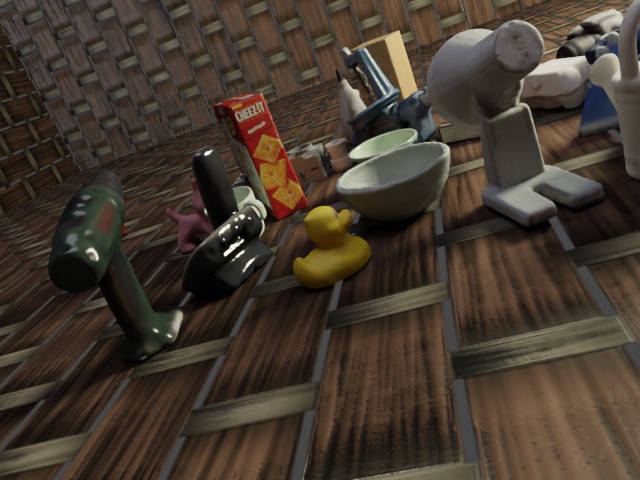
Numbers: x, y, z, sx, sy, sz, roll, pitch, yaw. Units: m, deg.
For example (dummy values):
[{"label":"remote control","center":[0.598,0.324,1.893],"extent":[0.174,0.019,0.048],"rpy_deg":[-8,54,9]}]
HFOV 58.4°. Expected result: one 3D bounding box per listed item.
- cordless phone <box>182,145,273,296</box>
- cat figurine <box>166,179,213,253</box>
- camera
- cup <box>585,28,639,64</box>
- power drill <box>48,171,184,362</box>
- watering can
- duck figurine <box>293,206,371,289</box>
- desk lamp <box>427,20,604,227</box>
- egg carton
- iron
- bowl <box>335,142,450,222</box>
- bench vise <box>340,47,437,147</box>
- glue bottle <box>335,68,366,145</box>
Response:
[{"label":"cordless phone","center":[-0.156,-0.028,0.804],"extent":[0.094,0.185,0.148],"rpy_deg":[-10,23,29]},{"label":"cat figurine","center":[-0.212,-0.054,1.030],"extent":[0.128,0.118,0.067],"rpy_deg":[-22,20,1]},{"label":"camera","center":[0.544,-0.399,1.165],"extent":[0.137,0.101,0.143],"rpy_deg":[-24,20,-7]},{"label":"cup","center":[0.500,-0.295,0.948],"extent":[0.118,0.095,0.091],"rpy_deg":[-23,20,-3]},{"label":"power drill","center":[-0.250,0.033,0.709],"extent":[0.075,0.209,0.229],"rpy_deg":[-21,20,2]},{"label":"watering can","center":[0.364,-0.171,0.619],"extent":[0.101,0.194,0.172],"rpy_deg":[-33,22,-27]},{"label":"duck figurine","center":[0.006,0.003,0.703],"extent":[0.105,0.086,0.077],"rpy_deg":[-32,22,-25]},{"label":"desk lamp","center":[0.223,-0.150,0.684],"extent":[0.118,0.214,0.203],"rpy_deg":[-23,20,-3]},{"label":"egg carton","center":[0.425,-0.279,1.024],"extent":[0.107,0.069,0.150],"rpy_deg":[-28,21,-16]},{"label":"iron","center":[0.474,-0.260,0.816],"extent":[0.258,0.142,0.118],"rpy_deg":[-23,20,-3]},{"label":"bowl","center":[0.110,-0.073,0.808],"extent":[0.167,0.075,0.167],"rpy_deg":[-19,20,8]},{"label":"bench vise","center":[0.132,-0.288,1.127],"extent":[0.206,0.220,0.122],"rpy_deg":[-11,23,27]},{"label":"glue bottle","center":[0.071,-0.313,1.326],"extent":[0.078,0.173,0.037],"rpy_deg":[-35,24,-33]}]
